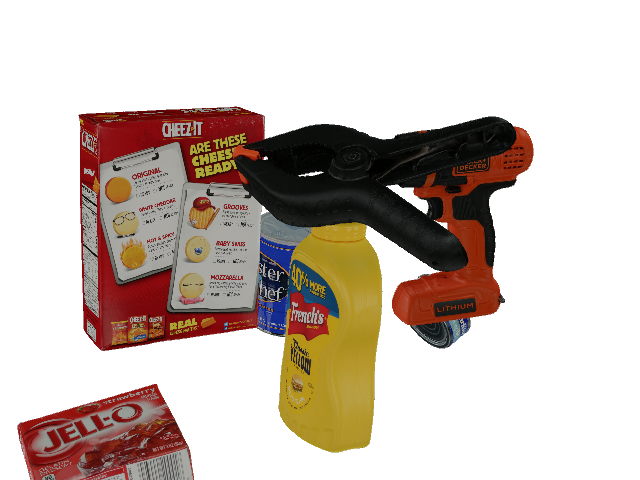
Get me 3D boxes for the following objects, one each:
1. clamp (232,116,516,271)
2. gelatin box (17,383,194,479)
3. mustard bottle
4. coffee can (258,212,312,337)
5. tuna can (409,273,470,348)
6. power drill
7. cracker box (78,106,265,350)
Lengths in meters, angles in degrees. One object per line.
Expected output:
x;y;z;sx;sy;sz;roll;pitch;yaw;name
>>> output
0.025;-0.030;0.631;0.172;0.039;0.120;-1;38;19;clamp
-0.128;0.124;0.629;0.089;0.030;0.073;-14;27;-18;gelatin box
0.009;0.056;0.809;0.058;0.192;0.096;-4;18;-27;mustard bottle
-0.040;0.043;1.413;0.103;0.140;0.103;4;25;-2;coffee can
0.132;0.083;1.244;0.033;0.086;0.086;-37;17;-24;tuna can
0.107;-0.015;1.008;0.184;0.188;0.057;-6;26;-12;power drill
-0.141;-0.015;1.011;0.163;0.214;0.072;-7;18;-29;cracker box
